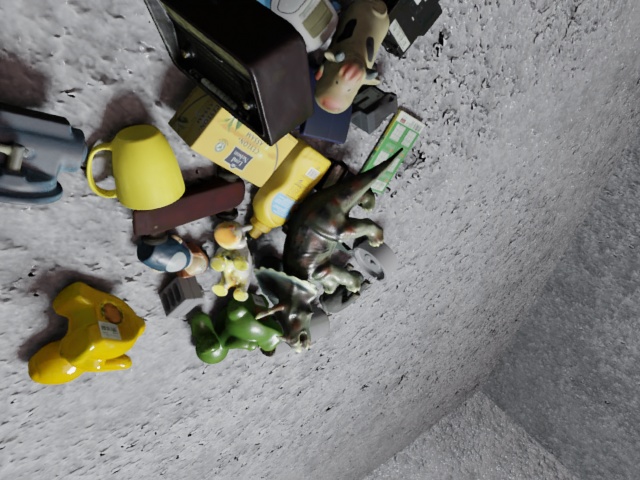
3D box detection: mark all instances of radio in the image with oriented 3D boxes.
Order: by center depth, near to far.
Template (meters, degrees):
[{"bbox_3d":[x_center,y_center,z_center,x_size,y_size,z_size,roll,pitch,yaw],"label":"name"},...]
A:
[{"bbox_3d":[-0.106,-0.216,0.613,0.073,0.230,0.131,-37,151,-15],"label":"radio"}]

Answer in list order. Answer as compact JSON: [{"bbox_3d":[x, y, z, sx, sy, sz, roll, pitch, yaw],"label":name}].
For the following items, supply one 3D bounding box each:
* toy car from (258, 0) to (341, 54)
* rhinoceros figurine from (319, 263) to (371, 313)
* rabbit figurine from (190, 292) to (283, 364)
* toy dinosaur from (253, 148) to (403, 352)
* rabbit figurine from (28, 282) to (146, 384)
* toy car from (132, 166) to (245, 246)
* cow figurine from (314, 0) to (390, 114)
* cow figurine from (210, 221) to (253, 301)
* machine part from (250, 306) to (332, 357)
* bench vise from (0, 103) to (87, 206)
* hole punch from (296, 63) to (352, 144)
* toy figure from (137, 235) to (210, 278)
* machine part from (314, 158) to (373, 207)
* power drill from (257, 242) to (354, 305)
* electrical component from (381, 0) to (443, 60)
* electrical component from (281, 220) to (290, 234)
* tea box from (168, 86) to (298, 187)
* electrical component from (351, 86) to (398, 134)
[{"bbox_3d":[-0.027,-0.310,0.722,0.109,0.103,0.161,-50,149,0],"label":"toy car"},{"bbox_3d":[0.057,0.117,1.242,0.112,0.073,0.190,-54,173,20],"label":"rhinoceros figurine"},{"bbox_3d":[-0.182,0.192,1.060,0.170,0.121,0.159,-40,156,14],"label":"rabbit figurine"},{"bbox_3d":[0.003,-0.007,0.984,0.192,0.131,0.404,16,97,-35],"label":"toy dinosaur"},{"bbox_3d":[-0.369,0.159,0.833,0.173,0.122,0.162,-39,159,11],"label":"rabbit figurine"},{"bbox_3d":[-0.200,-0.058,0.829,0.202,0.053,0.089,-24,136,-40],"label":"toy car"},{"bbox_3d":[0.047,-0.264,0.772,0.195,0.085,0.127,-68,-166,-20],"label":"cow figurine"},{"bbox_3d":[-0.149,0.020,0.947,0.098,0.068,0.167,-78,177,-49],"label":"cow figurine"},{"bbox_3d":[-0.061,0.211,1.254,0.243,0.079,0.079,-12,133,-42],"label":"machine part"},{"bbox_3d":[-0.373,-0.061,0.561,0.223,0.129,0.240,1,117,-51],"label":"bench vise"},{"bbox_3d":[-0.002,-0.219,0.864,0.142,0.092,0.115,2,119,-46],"label":"hole punch"},{"bbox_3d":[-0.231,0.030,0.885,0.064,0.058,0.154,-31,155,20],"label":"toy figure"},{"bbox_3d":[0.051,-0.109,1.078,0.138,0.039,0.084,19,101,-42],"label":"machine part"},{"bbox_3d":[-0.029,0.063,1.147,0.207,0.086,0.231,-40,147,0],"label":"power drill"},{"bbox_3d":[0.143,-0.385,0.885,0.134,0.058,0.114,-51,149,5],"label":"electrical component"},{"bbox_3d":[-0.031,-0.037,1.040,0.102,0.078,0.045,-39,-173,-6],"label":"electrical component"},{"bbox_3d":[-0.119,-0.153,0.769,0.098,0.068,0.169,-51,151,9],"label":"tea box"},{"bbox_3d":[0.074,-0.227,0.955,0.119,0.075,0.047,-41,147,-19],"label":"electrical component"}]
